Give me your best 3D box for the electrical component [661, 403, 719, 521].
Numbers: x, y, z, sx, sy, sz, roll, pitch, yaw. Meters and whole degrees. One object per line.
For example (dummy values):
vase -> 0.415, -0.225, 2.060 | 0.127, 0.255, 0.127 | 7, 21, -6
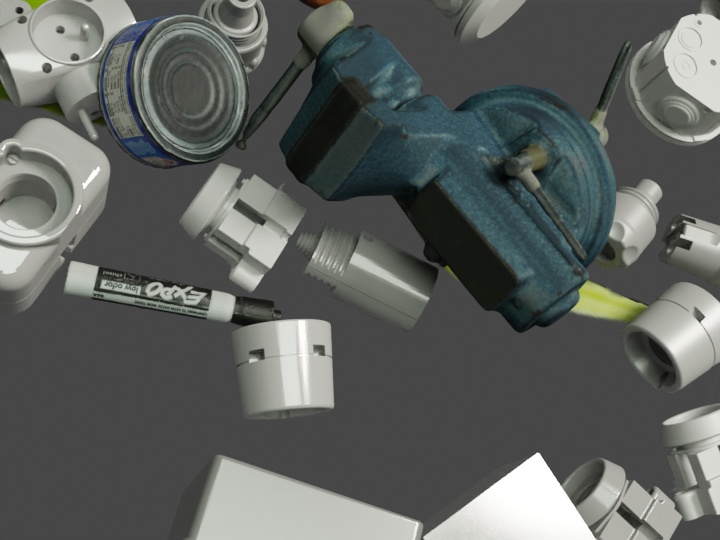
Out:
electrical component -> 0.213, 0.114, 0.652 | 0.066, 0.048, 0.055 | -18, 85, -21

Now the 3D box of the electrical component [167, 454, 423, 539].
electrical component -> -0.039, 0.142, 0.532 | 0.109, 0.108, 0.056 | 20, 65, -9

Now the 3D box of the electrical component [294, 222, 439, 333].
electrical component -> 0.000, 0.000, 0.627 | 0.081, 0.043, 0.043 | 26, 66, -6

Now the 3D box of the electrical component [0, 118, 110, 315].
electrical component -> -0.179, -0.030, 0.575 | 0.054, 0.059, 0.095 | 33, 66, -4

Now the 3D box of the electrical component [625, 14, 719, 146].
electrical component -> 0.228, -0.130, 0.736 | 0.080, 0.051, 0.080 | 5, 70, -15

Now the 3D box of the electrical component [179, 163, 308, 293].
electrical component -> -0.069, -0.029, 0.616 | 0.055, 0.048, 0.066 | 35, 64, -10

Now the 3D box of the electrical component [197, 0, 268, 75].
electrical component -> -0.076, -0.148, 0.645 | 0.048, 0.062, 0.048 | 5, 70, -15

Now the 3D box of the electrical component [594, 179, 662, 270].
electrical component -> 0.171, -0.033, 0.690 | 0.043, 0.043, 0.062 | 44, 64, 1

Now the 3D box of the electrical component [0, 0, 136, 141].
electrical component -> -0.160, -0.111, 0.617 | 0.077, 0.044, 0.079 | -25, 81, -23

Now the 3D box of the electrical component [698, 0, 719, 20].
electrical component -> 0.274, -0.183, 0.767 | 0.047, 0.055, 0.055 | 8, 70, -10

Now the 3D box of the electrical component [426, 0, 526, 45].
electrical component -> 0.080, -0.190, 0.698 | 0.080, 0.080, 0.051 | -40, 81, -24

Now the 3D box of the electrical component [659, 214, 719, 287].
electrical component -> 0.225, -0.013, 0.703 | 0.046, 0.040, 0.040 | 19, 67, -3

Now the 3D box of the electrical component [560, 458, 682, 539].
electrical component -> 0.146, 0.142, 0.623 | 0.055, 0.048, 0.066 | 43, 65, -8

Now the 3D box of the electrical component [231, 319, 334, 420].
electrical component -> -0.041, 0.056, 0.591 | 0.055, 0.055, 0.047 | -2, 77, -17

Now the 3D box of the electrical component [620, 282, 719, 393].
electrical component -> 0.196, 0.043, 0.666 | 0.047, 0.055, 0.055 | -34, 84, -20
